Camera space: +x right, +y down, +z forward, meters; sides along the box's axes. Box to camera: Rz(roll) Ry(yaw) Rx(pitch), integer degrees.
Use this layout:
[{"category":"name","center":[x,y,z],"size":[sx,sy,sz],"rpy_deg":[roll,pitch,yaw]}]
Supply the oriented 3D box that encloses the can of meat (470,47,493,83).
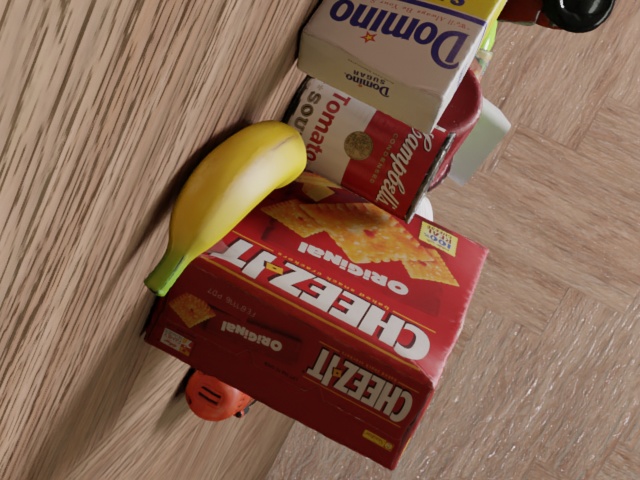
[{"category":"can of meat","center":[0.084,-0.136,0.887],"size":[0.057,0.101,0.084],"rpy_deg":[43,-67,55]}]

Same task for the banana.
[{"category":"banana","center":[-0.041,-0.035,0.583],"size":[0.070,0.037,0.197],"rpy_deg":[-45,-179,26]}]

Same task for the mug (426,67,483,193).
[{"category":"mug","center":[0.066,-0.082,0.787],"size":[0.082,0.093,0.117],"rpy_deg":[121,-10,-60]}]

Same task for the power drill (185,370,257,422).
[{"category":"power drill","center":[-0.041,0.063,0.919],"size":[0.188,0.057,0.184],"rpy_deg":[-63,175,4]}]

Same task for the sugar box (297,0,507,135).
[{"category":"sugar box","center":[0.067,-0.158,0.648],"size":[0.176,0.093,0.048],"rpy_deg":[-60,173,-25]}]

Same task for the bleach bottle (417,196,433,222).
[{"category":"bleach bottle","center":[0.052,-0.046,0.956],"size":[0.250,0.068,0.102],"rpy_deg":[60,30,-63]}]

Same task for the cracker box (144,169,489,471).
[{"category":"cracker box","center":[0.010,0.032,0.687],"size":[0.072,0.164,0.213],"rpy_deg":[-67,173,25]}]

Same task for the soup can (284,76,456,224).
[{"category":"soup can","center":[0.030,-0.064,0.712],"size":[0.068,0.102,0.068],"rpy_deg":[-61,174,-10]}]
